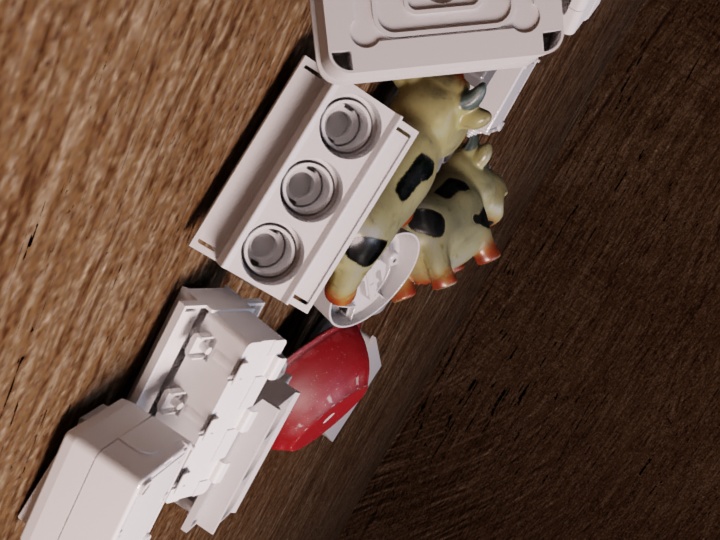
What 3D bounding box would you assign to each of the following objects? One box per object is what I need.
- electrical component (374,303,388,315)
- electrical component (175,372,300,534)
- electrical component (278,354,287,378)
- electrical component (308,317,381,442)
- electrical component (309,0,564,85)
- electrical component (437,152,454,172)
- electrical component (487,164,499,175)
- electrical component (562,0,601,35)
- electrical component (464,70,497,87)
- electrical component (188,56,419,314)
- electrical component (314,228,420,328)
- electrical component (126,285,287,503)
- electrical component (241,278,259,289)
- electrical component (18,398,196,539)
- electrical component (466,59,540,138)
[{"bbox_3d":[0.019,0.028,1.225,0.035,0.035,0.061,-63,172,24],"label":"electrical component"},{"bbox_3d":[-0.106,0.134,0.839,0.121,0.063,0.079,-62,170,18],"label":"electrical component"},{"bbox_3d":[-0.086,0.092,0.896,0.061,0.035,0.035,-60,171,28],"label":"electrical component"},{"bbox_3d":[-0.033,0.118,1.166,0.105,0.060,0.186,-57,170,-10],"label":"electrical component"},{"bbox_3d":[0.033,-0.133,0.512,0.057,0.113,0.078,-144,-133,-81],"label":"electrical component"},{"bbox_3d":[0.062,-0.113,0.977,0.077,0.044,0.079,-49,166,-43],"label":"electrical component"},{"bbox_3d":[0.108,-0.111,1.134,0.040,0.078,0.040,-158,-90,-88],"label":"electrical component"},{"bbox_3d":[0.159,-0.267,0.805,0.186,0.105,0.060,-53,169,-30],"label":"electrical component"},{"bbox_3d":[0.108,-0.200,0.932,0.083,0.047,0.076,-58,170,-1],"label":"electrical component"},{"bbox_3d":[-0.034,-0.049,0.613,0.121,0.079,0.063,-58,-160,1],"label":"electrical component"},{"bbox_3d":[0.000,0.000,0.890,0.099,0.064,0.099,-28,136,-31],"label":"electrical component"},{"bbox_3d":[-0.101,0.078,0.664,0.079,0.063,0.121,0,122,-59],"label":"electrical component"},{"bbox_3d":[-0.060,-0.006,0.704,0.040,0.040,0.078,-61,170,16],"label":"electrical component"},{"bbox_3d":[-0.149,0.130,0.614,0.096,0.061,0.062,-62,169,20],"label":"electrical component"},{"bbox_3d":[0.118,-0.173,1.020,0.096,0.061,0.062,-61,170,18],"label":"electrical component"}]
